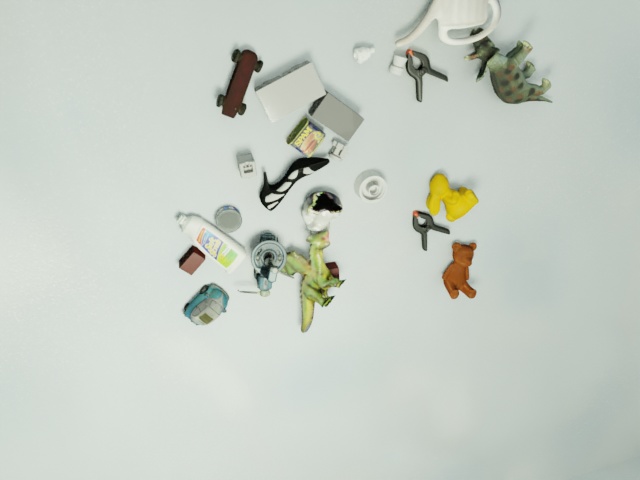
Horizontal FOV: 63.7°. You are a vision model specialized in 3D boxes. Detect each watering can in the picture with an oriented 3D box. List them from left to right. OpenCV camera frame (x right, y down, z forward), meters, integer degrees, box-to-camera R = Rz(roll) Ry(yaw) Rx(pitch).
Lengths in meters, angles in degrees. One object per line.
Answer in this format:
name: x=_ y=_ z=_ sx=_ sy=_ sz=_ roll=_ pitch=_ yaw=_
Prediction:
watering can: x=0.389 y=-0.698 z=1.548 sx=0.348 sy=0.106 sz=0.220 roll=-12 pitch=116 yaw=-11

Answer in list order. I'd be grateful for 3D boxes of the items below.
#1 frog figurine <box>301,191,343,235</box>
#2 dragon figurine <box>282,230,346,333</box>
frog figurine: x=0.005 y=-0.088 z=1.747 sx=0.138 sy=0.125 sz=0.156 roll=-19 pitch=155 yaw=-16
dragon figurine: x=-0.055 y=0.136 z=1.800 sx=0.244 sy=0.124 sz=0.403 roll=38 pitch=119 yaw=8
